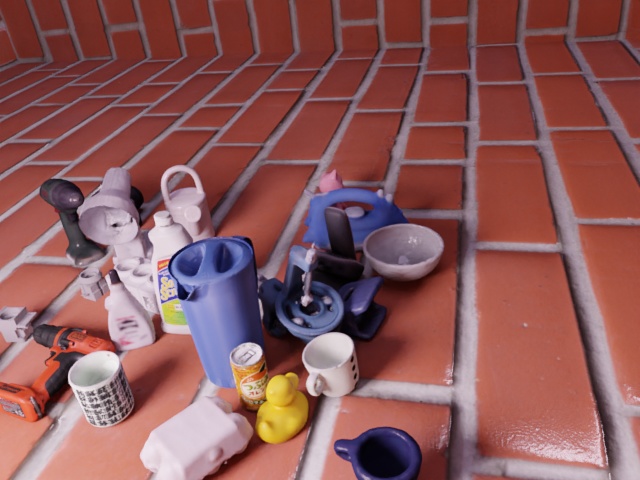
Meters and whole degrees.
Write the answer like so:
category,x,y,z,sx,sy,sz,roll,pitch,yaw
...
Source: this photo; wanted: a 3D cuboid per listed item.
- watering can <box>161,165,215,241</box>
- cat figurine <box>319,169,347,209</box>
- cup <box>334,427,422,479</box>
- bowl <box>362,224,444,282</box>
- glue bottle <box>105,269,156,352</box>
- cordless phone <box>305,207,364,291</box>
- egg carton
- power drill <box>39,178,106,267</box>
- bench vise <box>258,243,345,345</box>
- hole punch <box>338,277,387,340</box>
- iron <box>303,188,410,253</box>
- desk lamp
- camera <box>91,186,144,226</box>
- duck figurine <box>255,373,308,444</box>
category,x,y,z,sx,sy,sz,roll,pitch,yaw
watering can,-0.312,-0.084,1.355,0.101,0.194,0.172,-32,40,-34
cat figurine,0.031,-0.115,1.417,0.067,0.118,0.127,-4,32,3
cup,0.075,0.308,0.756,0.117,0.095,0.092,7,35,21
bowl,0.174,0.037,1.191,0.167,0.075,0.167,-4,32,3
glue bottle,-0.358,0.126,1.049,0.078,0.173,0.037,-14,33,-12
cordless phone,0.011,0.004,1.167,0.147,0.185,0.094,12,37,27
egg carton,-0.178,0.299,0.839,0.151,0.069,0.107,-30,39,-33
power drill,-0.575,-0.049,1.332,0.076,0.209,0.228,-30,39,-32
bench vise,-0.051,0.096,0.999,0.206,0.220,0.122,10,36,25
hole punch,0.063,0.119,1.063,0.100,0.091,0.109,9,35,24
iron,0.086,-0.061,1.298,0.258,0.142,0.118,-5,32,3
desk lamp,-0.448,-0.043,1.295,0.118,0.214,0.203,-7,32,-1
camera,-0.520,-0.093,1.495,0.142,0.101,0.137,13,37,28
duck figurine,-0.062,0.251,0.880,0.077,0.086,0.105,12,36,27
